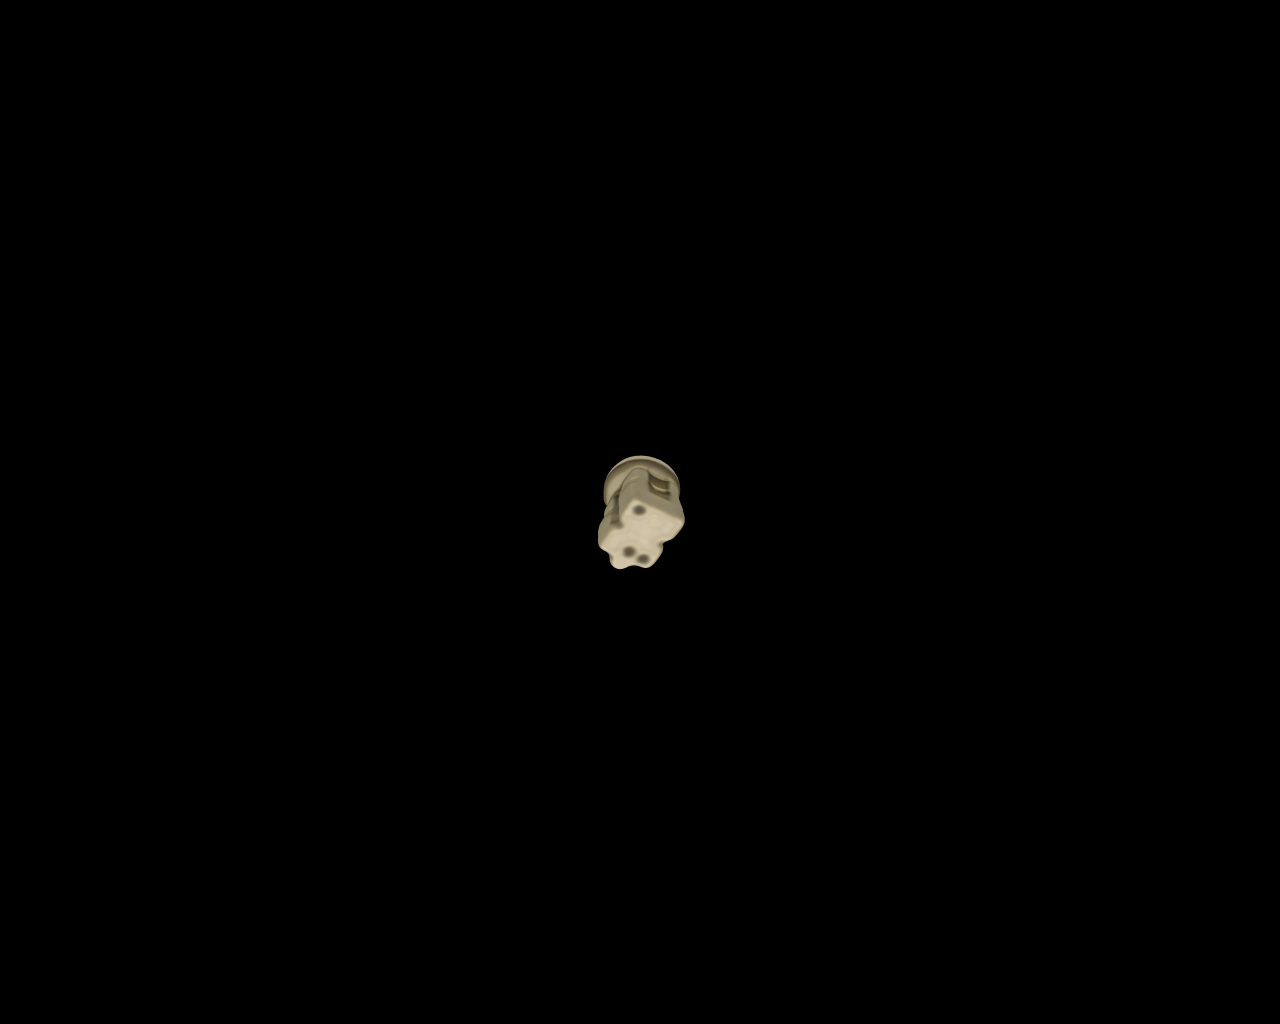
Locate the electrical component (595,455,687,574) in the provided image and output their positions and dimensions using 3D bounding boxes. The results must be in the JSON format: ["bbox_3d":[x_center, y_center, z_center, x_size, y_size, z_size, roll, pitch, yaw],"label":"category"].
[{"bbox_3d":[0.001,-0.003,0.650,0.048,0.066,0.055,27,32,-18],"label":"electrical component"}]
